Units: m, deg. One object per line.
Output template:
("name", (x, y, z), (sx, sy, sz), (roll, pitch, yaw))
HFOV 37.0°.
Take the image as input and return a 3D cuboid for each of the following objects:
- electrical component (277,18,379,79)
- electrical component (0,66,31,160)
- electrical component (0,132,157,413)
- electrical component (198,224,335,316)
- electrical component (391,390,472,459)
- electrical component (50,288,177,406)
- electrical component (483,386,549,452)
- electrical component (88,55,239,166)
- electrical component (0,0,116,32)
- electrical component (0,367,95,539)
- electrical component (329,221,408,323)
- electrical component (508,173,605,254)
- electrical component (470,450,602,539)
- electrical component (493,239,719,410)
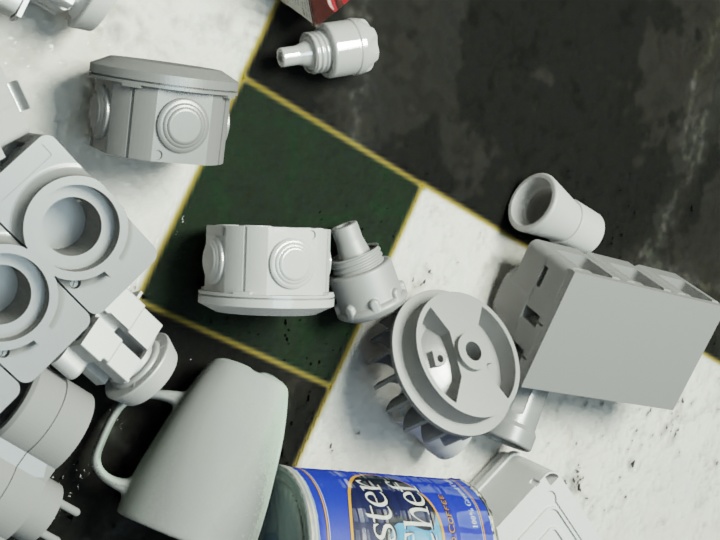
("electrical component", (-0.021, -0.134, 0.658), (0.061, 0.035, 0.035), (-14, 105, -25))
("electrical component", (-0.218, -0.109, 0.526), (0.063, 0.079, 0.121), (-45, 121, -49))
("electrical component", (-0.193, 0.010, 0.564), (0.150, 0.062, 0.089), (-47, 117, -16))
("electrical component", (-0.055, 0.000, 0.634), (0.080, 0.080, 0.051), (1, 92, -30))
("electrical component", (0.050, 0.101, 0.735), (0.046, 0.040, 0.040), (38, 78, -23))
("electrical component", (-0.137, 0.044, 0.610), (0.055, 0.048, 0.066), (49, 51, -29))
("electrical component", (0.111, 0.102, 0.770), (0.040, 0.040, 0.046), (30, 77, -30))
("electrical component", (-0.109, -0.088, 0.589), (0.080, 0.080, 0.051), (2, 103, -30))
("electrical component", (-0.155, -0.161, 0.562), (0.057, 0.058, 0.078), (27, 84, -28))
("electrical component", (-0.189, 0.126, 0.591), (0.074, 0.052, 0.138), (40, 78, -29))
("electrical component", (0.000, 0.000, 0.687), (0.048, 0.048, 0.062), (-26, 103, -24))
("electrical component", (0.143, -0.036, 0.766), (0.065, 0.044, 0.044), (25, 85, -36))
("electrical component", (0.122, 0.196, 0.781), (0.078, 0.057, 0.113), (-43, 116, -17))
("electrical component", (0.174, 0.040, 0.773), (0.150, 0.061, 0.089), (12, 109, -31))
